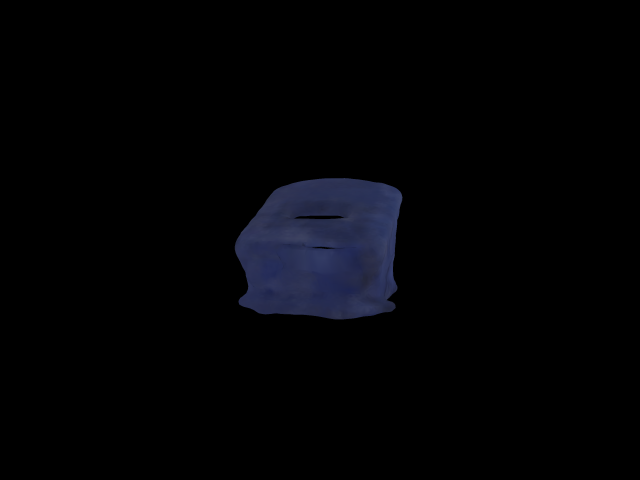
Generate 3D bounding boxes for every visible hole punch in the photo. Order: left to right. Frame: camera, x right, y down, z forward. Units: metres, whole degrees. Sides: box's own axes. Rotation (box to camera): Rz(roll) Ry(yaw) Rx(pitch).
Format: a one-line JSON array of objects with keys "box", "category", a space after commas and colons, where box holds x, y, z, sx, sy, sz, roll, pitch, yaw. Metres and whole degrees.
[{"box": [0.004, 0.001, 0.400, 0.108, 0.091, 0.101, 1, 5, 16], "category": "hole punch"}]
